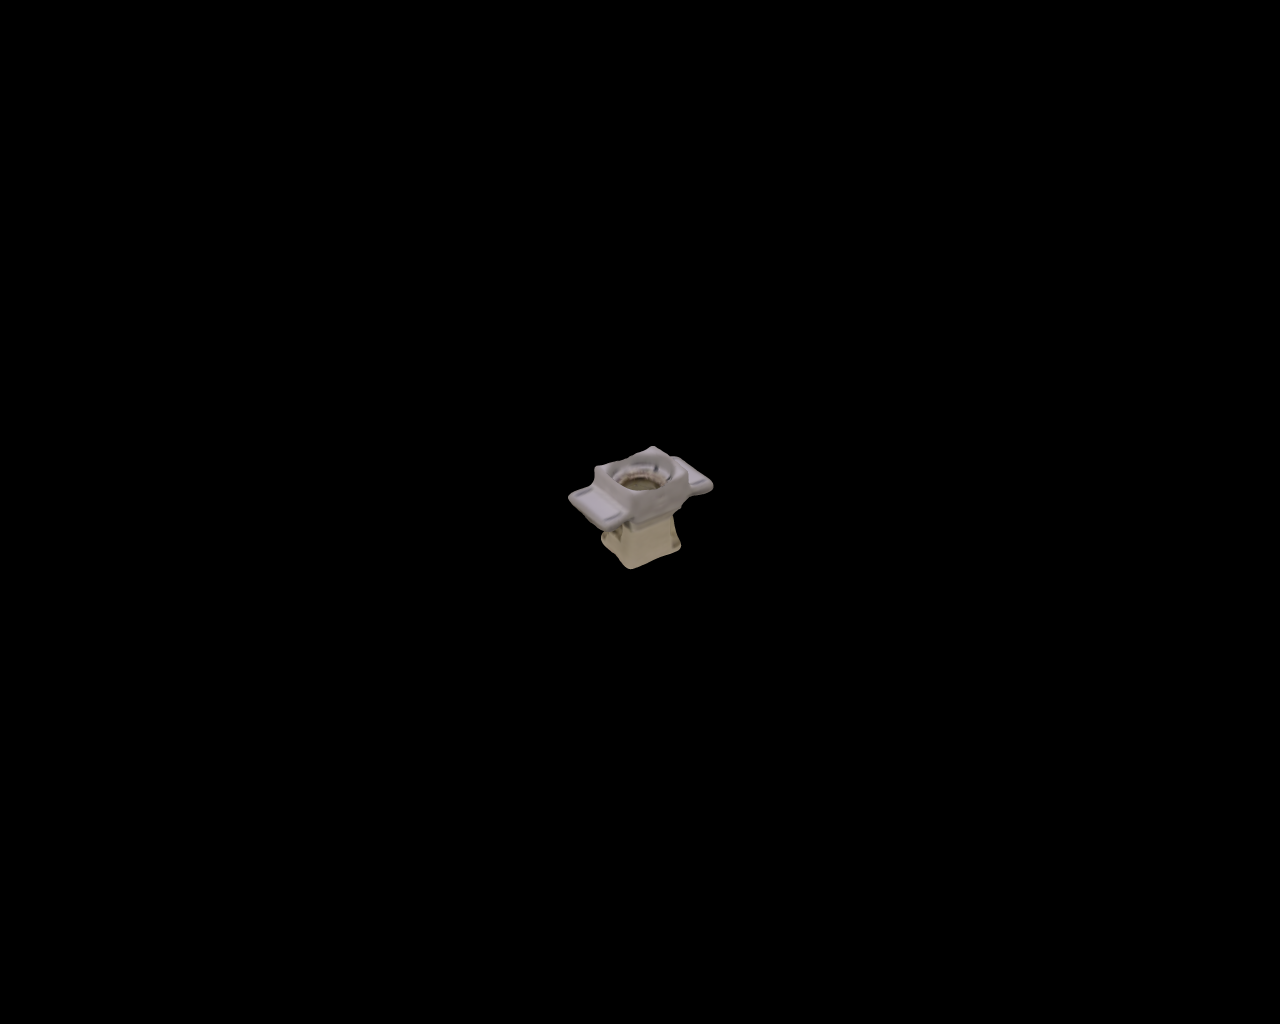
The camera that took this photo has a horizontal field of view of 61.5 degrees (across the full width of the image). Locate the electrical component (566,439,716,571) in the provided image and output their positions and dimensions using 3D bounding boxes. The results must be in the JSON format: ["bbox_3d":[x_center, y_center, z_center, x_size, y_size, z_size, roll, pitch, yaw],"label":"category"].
[{"bbox_3d":[0.001,-0.003,0.650,0.081,0.063,0.042,-21,41,-26],"label":"electrical component"}]
